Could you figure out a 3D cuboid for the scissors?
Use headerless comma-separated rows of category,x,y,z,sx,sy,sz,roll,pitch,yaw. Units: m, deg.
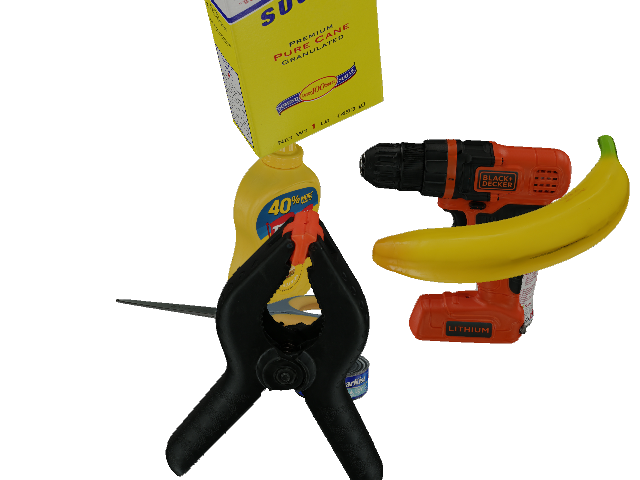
scissors,-0.060,0.056,0.890,0.202,0.016,0.096,12,22,23

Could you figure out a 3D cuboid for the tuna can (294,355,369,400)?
tuna can,0.012,0.152,1.201,0.086,0.034,0.086,1,13,0

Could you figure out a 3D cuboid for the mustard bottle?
mustard bottle,-0.044,-0.025,1.077,0.096,0.192,0.058,-17,37,-36

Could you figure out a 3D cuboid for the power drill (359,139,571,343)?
power drill,0.123,0.000,0.961,0.184,0.188,0.057,3,26,2

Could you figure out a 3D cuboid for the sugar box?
sugar box,-0.016,-0.133,0.608,0.093,0.048,0.176,-27,-32,-12

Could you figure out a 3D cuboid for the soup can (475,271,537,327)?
soup can,0.206,0.041,1.177,0.068,0.102,0.068,0,29,0

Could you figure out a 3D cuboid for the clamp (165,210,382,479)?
clamp,-0.027,0.066,0.563,0.120,0.171,0.039,-3,25,-3

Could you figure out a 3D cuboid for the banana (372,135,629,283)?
banana,0.132,-0.008,0.695,0.197,0.037,0.070,-23,42,-19
